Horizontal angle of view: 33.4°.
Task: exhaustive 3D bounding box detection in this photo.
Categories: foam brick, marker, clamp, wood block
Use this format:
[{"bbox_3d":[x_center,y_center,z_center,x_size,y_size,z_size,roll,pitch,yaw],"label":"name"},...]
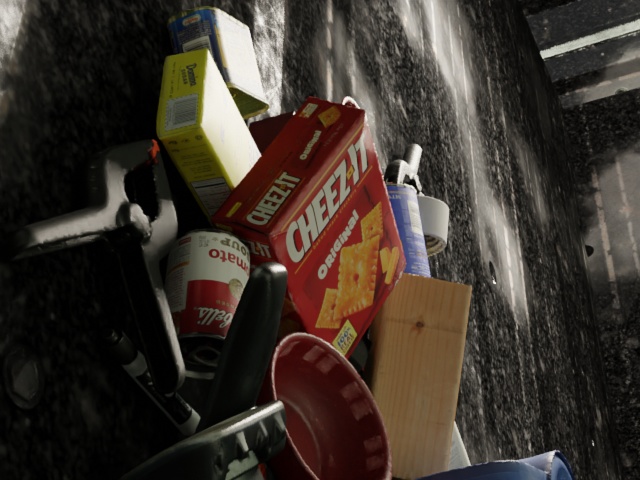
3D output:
[{"bbox_3d":[-0.035,-0.085,1.106,0.078,0.053,0.051,54,30,-43],"label":"foam brick"},{"bbox_3d":[-0.125,0.106,0.793,0.020,0.020,0.121,-84,151,-43],"label":"marker"},{"bbox_3d":[0.131,-0.069,1.546,0.120,0.039,0.171,67,26,-6],"label":"clamp"},{"bbox_3d":[0.094,0.147,1.113,0.090,0.091,0.206,115,-15,-75],"label":"wood block"},{"bbox_3d":[-0.140,0.003,0.784,0.164,0.036,0.210,53,25,-26],"label":"clamp"}]

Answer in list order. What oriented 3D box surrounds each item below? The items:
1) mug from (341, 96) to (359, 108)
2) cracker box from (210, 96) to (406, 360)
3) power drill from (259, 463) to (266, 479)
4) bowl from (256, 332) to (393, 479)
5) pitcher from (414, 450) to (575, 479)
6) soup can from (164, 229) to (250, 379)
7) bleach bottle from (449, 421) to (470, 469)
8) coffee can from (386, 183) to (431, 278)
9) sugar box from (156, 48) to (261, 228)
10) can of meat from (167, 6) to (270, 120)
[{"bbox_3d":[0.010,-0.092,1.187,0.093,0.082,0.117,-51,123,-65],"label":"mug"},{"bbox_3d":[0.001,0.005,0.979,0.164,0.072,0.213,-55,145,-30],"label":"cracker box"},{"bbox_3d":[-0.041,0.282,0.837,0.184,0.057,0.187,-83,150,-45],"label":"power drill"},{"bbox_3d":[-0.008,0.162,0.910,0.162,0.055,0.162,41,30,-31],"label":"bowl"},{"bbox_3d":[0.119,0.275,0.990,0.144,0.243,0.149,-11,87,-69],"label":"pitcher"},{"bbox_3d":[-0.091,0.051,0.851,0.068,0.069,0.102,51,31,-47],"label":"soup can"},{"bbox_3d":[0.136,0.304,1.250,0.068,0.102,0.251,42,-22,53],"label":"bleach bottle"},{"bbox_3d":[0.074,0.016,1.248,0.102,0.103,0.140,28,51,-63],"label":"coffee can"},{"bbox_3d":[-0.088,-0.073,0.939,0.176,0.048,0.093,60,24,-51],"label":"sugar box"},{"bbox_3d":[-0.096,-0.163,0.998,0.102,0.057,0.084,14,61,-67],"label":"can of meat"}]
